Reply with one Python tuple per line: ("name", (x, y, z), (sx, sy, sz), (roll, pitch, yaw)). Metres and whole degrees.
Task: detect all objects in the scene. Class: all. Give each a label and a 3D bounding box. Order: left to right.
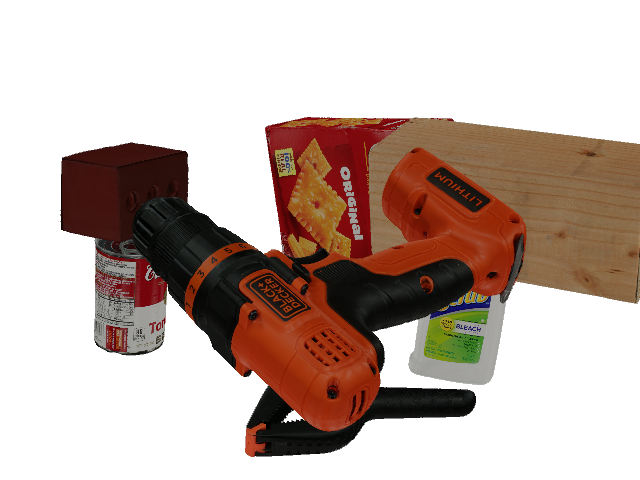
("foam brick", (-0.135, -0.035, 0.742), (0.051, 0.053, 0.078), (12, 19, 28))
("soup can", (-0.176, 0.047, 0.989), (0.068, 0.102, 0.068), (5, 21, -2))
("power drill", (0.009, 0.010, 0.608), (0.187, 0.057, 0.185), (-26, 51, -32))
("clamp", (0.026, 0.144, 0.957), (0.165, 0.036, 0.209), (28, 39, 34))
("cracker box", (0.041, -0.038, 1.067), (0.071, 0.164, 0.214), (-18, 17, -37))
("bleach bottle", (0.164, 0.034, 1.215), (0.103, 0.251, 0.068), (8, 15, 15))
("wood block", (0.148, -0.029, 0.804), (0.206, 0.090, 0.090), (10, 28, 27))
